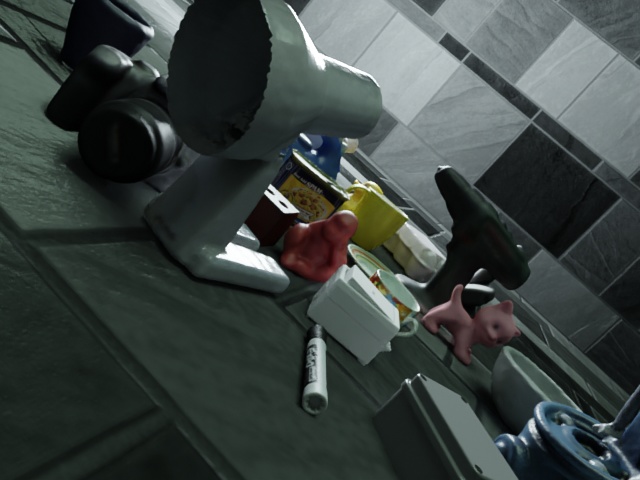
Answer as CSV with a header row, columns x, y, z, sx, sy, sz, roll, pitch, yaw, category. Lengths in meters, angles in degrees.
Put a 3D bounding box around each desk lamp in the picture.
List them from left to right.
x,y,z,sx,sy,sz,roll,pitch,yaw,category
-0.053,-0.075,0.474,0.117,0.213,0.204,49,15,31,desk lamp

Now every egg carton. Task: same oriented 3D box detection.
x,y,z,sx,sy,sz,roll,pitch,yaw,category
0.196,0.029,1.164,0.108,0.069,0.150,30,18,-41,egg carton

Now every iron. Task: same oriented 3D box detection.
x,y,z,sx,sy,sz,roll,pitch,yaw,category
-0.031,-0.177,1.020,0.259,0.141,0.118,31,16,-37,iron

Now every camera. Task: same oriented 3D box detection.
x,y,z,sx,sy,sz,roll,pitch,yaw,category
-0.167,-0.110,0.511,0.143,0.100,0.137,39,13,-9,camera

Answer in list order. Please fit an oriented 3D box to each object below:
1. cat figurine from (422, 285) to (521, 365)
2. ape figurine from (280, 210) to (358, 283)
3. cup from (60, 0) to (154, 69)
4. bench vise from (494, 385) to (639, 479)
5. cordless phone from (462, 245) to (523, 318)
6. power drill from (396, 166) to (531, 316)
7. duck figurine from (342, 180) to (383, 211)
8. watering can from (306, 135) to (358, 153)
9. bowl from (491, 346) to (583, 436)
x,y,z,sx,sy,sz,roll,pitch,yaw,category
0.243,0.125,0.884,0.127,0.117,0.067,43,13,8,cat figurine
0.006,0.002,0.660,0.077,0.092,0.076,44,13,9,ape figurine
-0.255,-0.239,0.682,0.091,0.095,0.118,42,13,2,cup
0.302,0.205,0.572,0.208,0.219,0.121,34,15,-30,bench vise
0.330,0.073,1.153,0.094,0.185,0.148,44,13,13,cordless phone
0.220,0.023,0.950,0.229,0.208,0.076,41,13,-1,power drill
0.093,-0.077,1.174,0.104,0.086,0.078,42,13,3,duck figurine
0.011,-0.213,1.139,0.101,0.194,0.173,44,13,13,watering can
0.289,0.229,0.778,0.168,0.074,0.167,39,13,-11,bowl
